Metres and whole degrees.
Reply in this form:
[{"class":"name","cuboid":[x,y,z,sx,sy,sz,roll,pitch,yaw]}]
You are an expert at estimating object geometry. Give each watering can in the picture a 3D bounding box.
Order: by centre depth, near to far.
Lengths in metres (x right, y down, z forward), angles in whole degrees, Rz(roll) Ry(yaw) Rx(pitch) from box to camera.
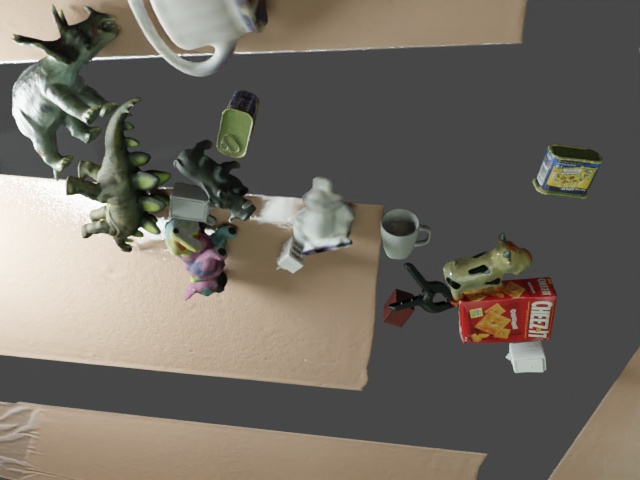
[{"class":"watering can","cuboid":[-0.211,-0.423,0.799,0.224,0.106,0.340,-9,128,13]}]

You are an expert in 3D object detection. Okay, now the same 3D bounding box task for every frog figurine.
[{"class":"frog figurine","cuboid":[0.003,-0.056,1.109,0.137,0.123,0.159,-9,93,25]}]
